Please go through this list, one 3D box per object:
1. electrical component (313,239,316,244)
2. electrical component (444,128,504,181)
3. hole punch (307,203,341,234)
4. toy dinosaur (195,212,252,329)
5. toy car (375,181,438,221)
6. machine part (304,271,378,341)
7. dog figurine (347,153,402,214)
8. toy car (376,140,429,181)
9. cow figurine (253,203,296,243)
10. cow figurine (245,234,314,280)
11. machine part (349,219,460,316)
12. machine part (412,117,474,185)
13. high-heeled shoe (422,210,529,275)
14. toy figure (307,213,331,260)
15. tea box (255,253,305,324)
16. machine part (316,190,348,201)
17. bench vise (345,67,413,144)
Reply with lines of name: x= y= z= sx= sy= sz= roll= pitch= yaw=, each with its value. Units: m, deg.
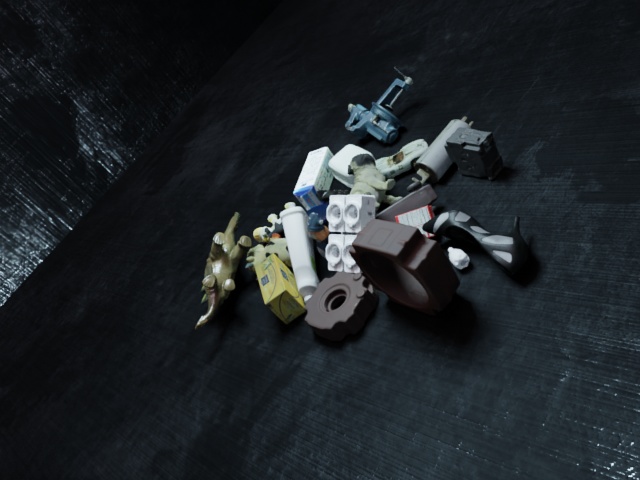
electrical component: x=-0.003 y=-0.004 z=1.469 sx=0.021 sy=0.063 sz=0.094 roll=-39 pitch=26 yaw=-20
electrical component: x=0.371 y=-0.212 z=1.315 sx=0.058 sy=0.114 sz=0.134 roll=-44 pitch=34 yaw=-15
hole punch: x=0.030 y=-0.063 z=1.490 sx=0.116 sy=0.092 sz=0.142 roll=-48 pitch=31 yaw=-20
toy dinosaur: x=-0.279 y=0.062 z=1.548 sx=0.198 sy=0.105 sz=0.471 roll=126 pitch=163 yaw=-48
toy car: x=0.197 y=-0.066 z=1.338 sx=0.202 sy=0.089 sz=0.053 roll=-33 pitch=-11 yaw=7
machine part: x=0.044 y=0.150 z=1.253 sx=0.179 sy=0.056 sz=0.179 roll=-26 pitch=36 yaw=21
dog figurine: x=0.107 y=-0.136 z=1.438 sx=0.172 sy=0.121 sz=0.191 roll=-31 pitch=45 yaw=-10
toy car: x=0.216 y=-0.214 z=1.515 sx=0.202 sy=0.056 sz=0.073 roll=-25 pitch=36 yaw=19
cow figurine: x=-0.121 y=-0.032 z=1.615 sx=0.167 sy=0.068 sz=0.098 roll=-35 pitch=40 yaw=7
cow figurine: x=-0.126 y=0.047 z=1.514 sx=0.195 sy=0.085 sz=0.127 roll=-4 pitch=45 yaw=36
machine part: x=0.174 y=0.054 z=1.112 sx=0.087 sy=0.201 sz=0.201 roll=-49 pitch=34 yaw=-20
machine part: x=0.328 y=-0.234 z=1.415 sx=0.243 sy=0.079 sz=0.079 roll=-49 pitch=35 yaw=-15
high-heeled shoe: x=0.318 y=0.013 z=1.136 sx=0.249 sy=0.086 sz=0.145 roll=-5 pitch=52 yaw=40
toy figure: x=0.009 y=-0.004 z=1.378 sx=0.064 sy=0.154 sz=0.058 roll=-4 pitch=44 yaw=39
tea box: x=-0.103 y=0.123 z=1.387 sx=0.068 sy=0.098 sz=0.170 roll=-35 pitch=36 yaw=7
machine part: x=0.040 y=-0.126 z=1.546 sx=0.139 sy=0.084 sz=0.039 roll=-164 pitch=81 yaw=-68
bench vise: x=0.197 y=-0.416 z=1.695 sx=0.240 sy=0.128 sz=0.224 roll=-53 pitch=40 yaw=10
